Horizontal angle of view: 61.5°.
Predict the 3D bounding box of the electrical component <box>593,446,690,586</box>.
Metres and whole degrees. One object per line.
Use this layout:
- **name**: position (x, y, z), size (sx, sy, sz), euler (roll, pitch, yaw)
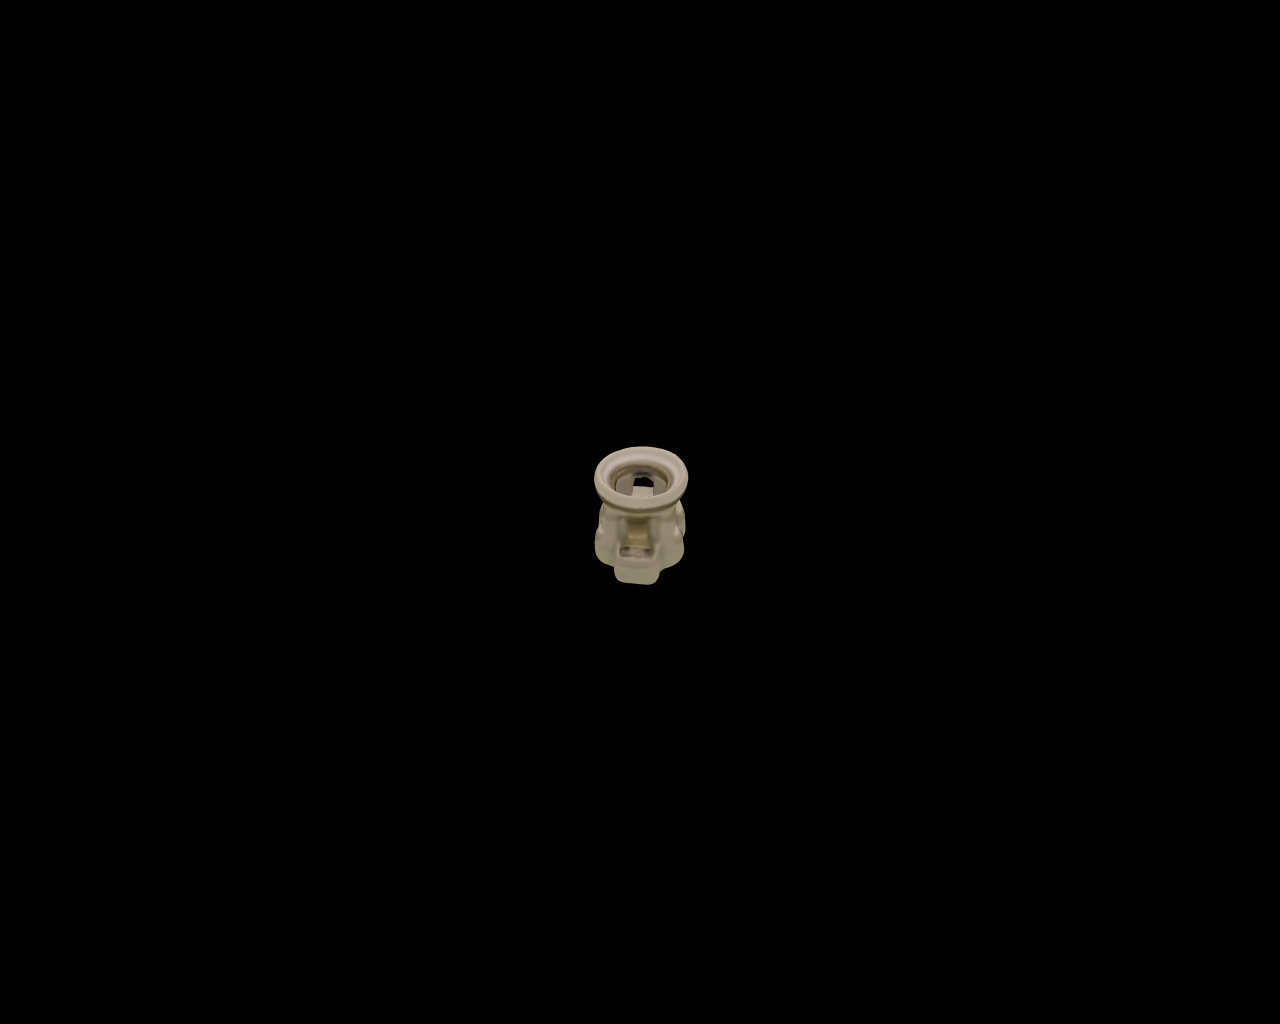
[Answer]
- **electrical component**: position (0.001, -0.003, 0.650), size (0.058, 0.056, 0.078), euler (3, 37, 4)
